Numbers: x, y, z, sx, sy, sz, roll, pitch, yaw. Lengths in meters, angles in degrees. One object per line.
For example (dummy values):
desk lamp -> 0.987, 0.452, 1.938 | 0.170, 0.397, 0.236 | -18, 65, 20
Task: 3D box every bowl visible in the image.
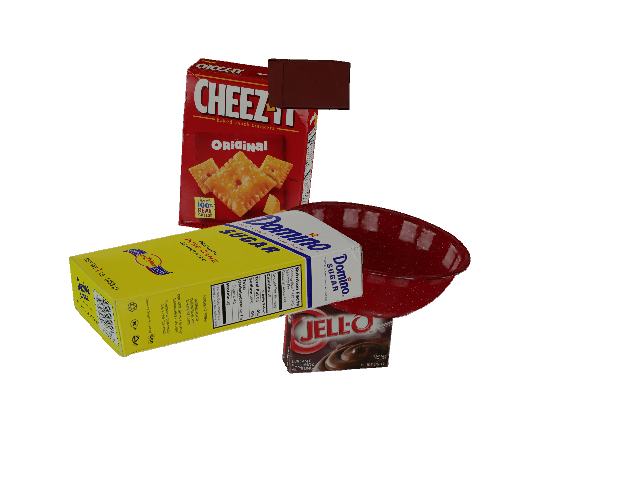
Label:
bowl -> 0.041, 0.021, 0.894 | 0.162, 0.055, 0.162 | 9, 20, -4

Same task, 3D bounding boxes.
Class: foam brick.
foam brick -> -0.013, -0.166, 1.138 | 0.078, 0.051, 0.053 | -2, 12, -19

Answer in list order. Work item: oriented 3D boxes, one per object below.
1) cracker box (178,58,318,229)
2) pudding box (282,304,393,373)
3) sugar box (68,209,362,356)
cracker box -> -0.093, -0.114, 1.377 | 0.164, 0.214, 0.072 | 9, 23, 7
pudding box -> 0.019, 0.091, 1.129 | 0.113, 0.090, 0.039 | -3, 26, -15
sugar box -> -0.069, 0.024, 0.718 | 0.176, 0.048, 0.093 | -16, 25, -27
